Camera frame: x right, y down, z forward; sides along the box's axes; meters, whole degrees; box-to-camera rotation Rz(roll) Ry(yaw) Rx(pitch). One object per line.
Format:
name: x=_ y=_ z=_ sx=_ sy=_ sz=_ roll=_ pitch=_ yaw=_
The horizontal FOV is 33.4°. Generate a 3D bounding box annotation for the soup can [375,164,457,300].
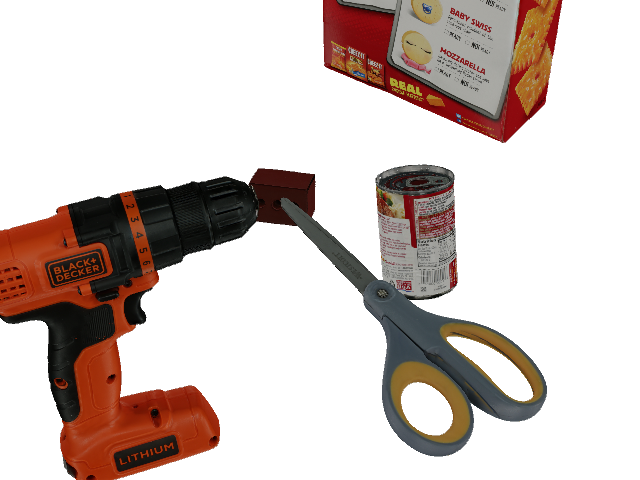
soup can: x=0.085 y=-0.007 z=0.931 sx=0.068 sy=0.102 sz=0.068 roll=-5 pitch=22 yaw=2

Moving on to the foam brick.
foam brick: x=-0.048 y=-0.055 z=1.344 sx=0.078 sy=0.053 sz=0.051 roll=6 pitch=29 yaw=11

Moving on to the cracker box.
cracker box: x=0.084 y=-0.194 z=0.734 sx=0.164 sy=0.214 sz=0.072 roll=28 pitch=51 yaw=27

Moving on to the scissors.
scissors: x=0.029 y=0.048 z=0.596 sx=0.202 sy=0.016 sz=0.096 roll=31 pitch=53 yaw=22

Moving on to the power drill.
power drill: x=-0.118 y=0.057 z=0.687 sx=0.184 sy=0.187 sz=0.057 roll=-15 pitch=28 yaw=-10
